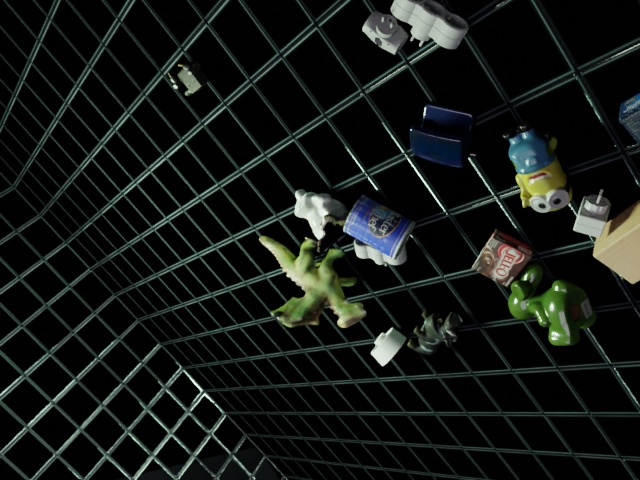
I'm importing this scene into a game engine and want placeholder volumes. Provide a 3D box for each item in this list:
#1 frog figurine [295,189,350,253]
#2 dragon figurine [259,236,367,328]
[{"bbox_3d":[0.004,-0.067,1.329,0.162,0.123,0.134,56,165,42],"label":"frog figurine"},{"bbox_3d":[-0.048,0.127,1.421,0.412,0.248,0.119,16,140,24],"label":"dragon figurine"}]
